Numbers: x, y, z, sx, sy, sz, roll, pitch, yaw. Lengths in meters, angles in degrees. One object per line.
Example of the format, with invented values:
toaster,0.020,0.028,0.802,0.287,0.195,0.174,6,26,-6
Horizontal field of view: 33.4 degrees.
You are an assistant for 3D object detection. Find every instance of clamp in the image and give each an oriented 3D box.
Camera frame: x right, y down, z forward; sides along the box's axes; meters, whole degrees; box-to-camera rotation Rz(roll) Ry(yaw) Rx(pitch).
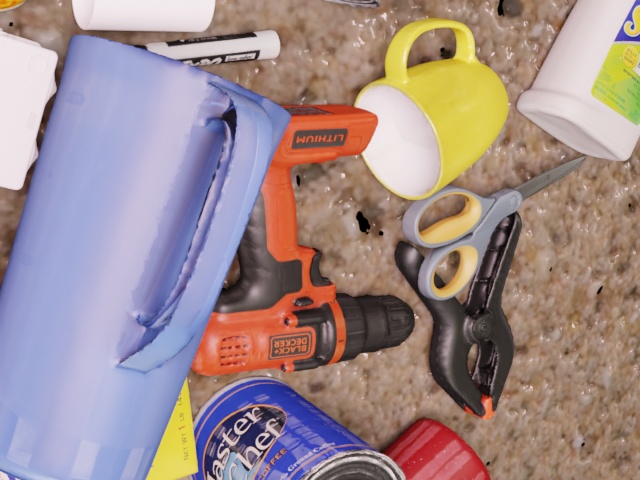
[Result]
clamp,0.126,0.058,0.858,0.120,0.039,0.171,-24,114,-20

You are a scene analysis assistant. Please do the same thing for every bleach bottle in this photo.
bleach bottle,0.252,-0.195,0.849,0.102,0.068,0.251,27,87,-35

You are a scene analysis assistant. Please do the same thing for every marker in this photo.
marker,-0.083,-0.121,0.690,0.120,0.020,0.020,-11,109,-28

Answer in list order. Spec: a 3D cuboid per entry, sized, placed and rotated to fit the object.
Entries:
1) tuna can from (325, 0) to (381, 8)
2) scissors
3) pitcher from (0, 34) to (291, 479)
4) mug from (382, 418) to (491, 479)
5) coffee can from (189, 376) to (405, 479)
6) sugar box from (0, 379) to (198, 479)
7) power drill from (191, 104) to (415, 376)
tuna can,0.002,-0.178,0.686,0.086,0.086,0.034,13,95,-33
scissors,0.138,-0.010,0.825,0.201,0.016,0.096,-10,111,-38
pitcher,-0.110,0.017,0.601,0.145,0.149,0.243,18,88,9
mug,0.087,0.204,0.839,0.081,0.093,0.117,-40,97,-22
coffee can,-0.019,0.165,0.736,0.102,0.140,0.103,-9,108,-29
sugar box,-0.171,0.132,0.691,0.175,0.048,0.093,-16,112,-28
power drill,-0.005,0.001,0.749,0.184,0.057,0.188,-5,106,-32
